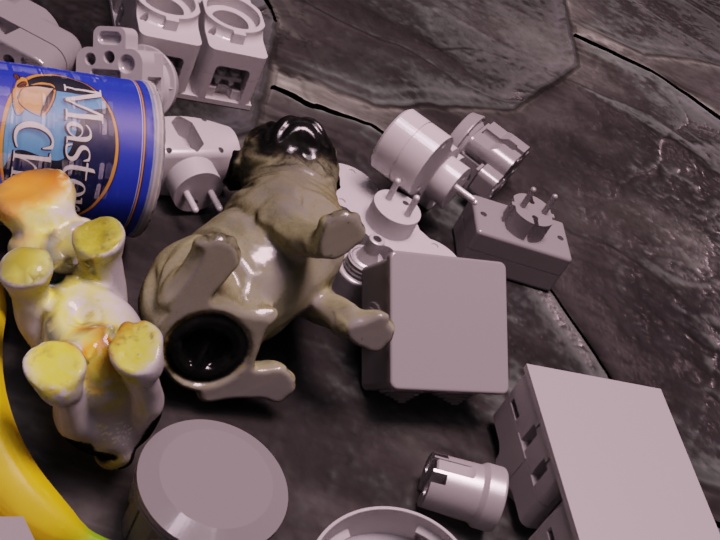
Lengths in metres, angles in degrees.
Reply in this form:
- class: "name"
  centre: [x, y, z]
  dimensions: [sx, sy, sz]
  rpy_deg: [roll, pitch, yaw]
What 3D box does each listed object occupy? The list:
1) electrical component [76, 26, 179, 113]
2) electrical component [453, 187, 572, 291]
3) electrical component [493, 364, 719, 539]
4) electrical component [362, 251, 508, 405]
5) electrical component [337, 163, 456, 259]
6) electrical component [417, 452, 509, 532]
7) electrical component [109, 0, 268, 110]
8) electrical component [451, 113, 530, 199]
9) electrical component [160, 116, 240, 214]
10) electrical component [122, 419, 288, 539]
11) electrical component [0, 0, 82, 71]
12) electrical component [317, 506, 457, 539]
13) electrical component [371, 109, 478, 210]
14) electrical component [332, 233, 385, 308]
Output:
- class: "electrical component"
  centre: [-0.169, -0.136, 0.785]
  dimensions: [0.058, 0.078, 0.057]
  rpy_deg: [6, 10, 17]
- class: "electrical component"
  centre: [0.128, -0.034, 0.846]
  dimensions: [0.083, 0.075, 0.047]
  rpy_deg: [16, 40, -15]
- class: "electrical component"
  centre: [0.155, 0.156, 0.663]
  dimensions: [0.105, 0.060, 0.186]
  rpy_deg: [12, 41, -20]
- class: "electrical component"
  centre: [0.048, 0.038, 0.711]
  dimensions: [0.100, 0.048, 0.099]
  rpy_deg: [6, 78, -26]
- class: "electrical component"
  centre: [0.020, -0.033, 0.780]
  dimensions: [0.138, 0.073, 0.052]
  rpy_deg: [43, 40, 17]
- class: "electrical component"
  centre: [0.062, 0.133, 0.650]
  dimensions: [0.046, 0.040, 0.040]
  rpy_deg: [17, 39, -5]
- class: "electrical component"
  centre: [-0.149, -0.223, 0.901]
  dimensions: [0.105, 0.060, 0.186]
  rpy_deg: [6, 43, -26]
- class: "electrical component"
  centre: [0.103, -0.097, 0.916]
  dimensions: [0.057, 0.058, 0.078]
  rpy_deg: [39, 39, 8]
- class: "electrical component"
  centre: [-0.121, -0.068, 0.758]
  dimensions: [0.077, 0.043, 0.079]
  rpy_deg: [-5, 49, -35]
- class: "electrical component"
  centre: [-0.082, 0.123, 0.562]
  dimensions: [0.080, 0.051, 0.080]
  rpy_deg: [17, 40, -15]
- class: "electrical component"
  centre: [-0.252, -0.157, 0.769]
  dimensions: [0.095, 0.053, 0.059]
  rpy_deg: [28, 38, -1]
- class: "electrical component"
  centre: [0.014, 0.177, 0.570]
  dimensions: [0.099, 0.064, 0.099]
  rpy_deg: [6, 42, -6]
- class: "electrical component"
  centre: [0.060, -0.073, 0.827]
  dimensions: [0.074, 0.052, 0.138]
  rpy_deg: [38, 4, 11]
- class: "electrical component"
  centre: [0.000, 0.000, 0.741]
  dimensions: [0.035, 0.061, 0.035]
  rpy_deg: [17, 40, -15]
